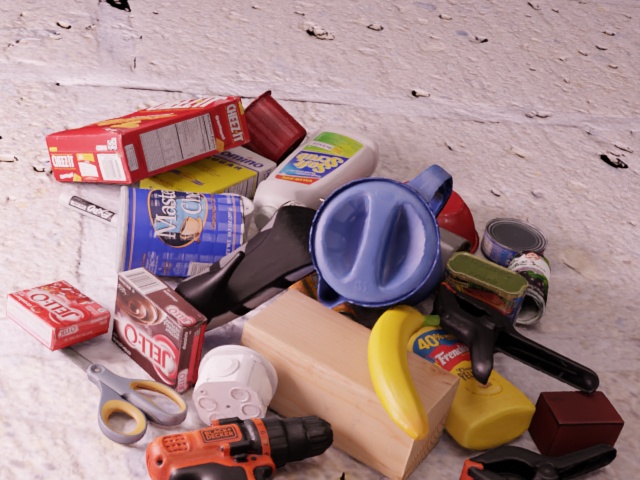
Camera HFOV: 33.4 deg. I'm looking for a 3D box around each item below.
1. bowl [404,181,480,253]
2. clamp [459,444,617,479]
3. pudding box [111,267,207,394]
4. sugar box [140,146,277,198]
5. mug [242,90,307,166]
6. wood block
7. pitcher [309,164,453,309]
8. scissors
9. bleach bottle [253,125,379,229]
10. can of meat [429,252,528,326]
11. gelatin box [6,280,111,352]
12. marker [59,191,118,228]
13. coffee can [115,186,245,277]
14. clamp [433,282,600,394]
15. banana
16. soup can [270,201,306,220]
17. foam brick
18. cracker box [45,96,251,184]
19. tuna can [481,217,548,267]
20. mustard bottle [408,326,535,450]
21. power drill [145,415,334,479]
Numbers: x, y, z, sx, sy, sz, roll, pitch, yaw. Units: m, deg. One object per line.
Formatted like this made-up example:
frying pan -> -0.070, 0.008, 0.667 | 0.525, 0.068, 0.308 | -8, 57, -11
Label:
bowl -> 0.144, -0.036, 1.450 | 0.162, 0.055, 0.162 | 8, 32, -5
clamp -> 0.226, 0.245, 1.045 | 0.171, 0.039, 0.120 | 1, 27, -7
pudding box -> -0.168, 0.093, 1.106 | 0.039, 0.090, 0.114 | -17, 41, -40
sugar box -> -0.147, -0.079, 1.429 | 0.093, 0.048, 0.175 | 26, 36, 26
mug -> -0.075, -0.150, 1.526 | 0.081, 0.117, 0.093 | 44, 78, 3
wood block -> 0.024, 0.146, 1.088 | 0.206, 0.090, 0.090 | 27, 35, 22
pitcher -> 0.082, 0.008, 1.186 | 0.149, 0.145, 0.242 | -6, -8, 10
scissors -> -0.229, 0.148, 1.070 | 0.202, 0.016, 0.096 | 20, 34, 18
bleach bottle -> -0.012, -0.076, 1.457 | 0.103, 0.068, 0.250 | 22, 35, 16
can of meat -> 0.189, 0.072, 1.265 | 0.102, 0.084, 0.057 | 23, 33, 17
gelatin box -> -0.279, 0.078, 1.137 | 0.089, 0.030, 0.073 | 28, 29, 35
marker -> -0.273, -0.031, 1.338 | 0.121, 0.020, 0.020 | 22, 33, 16
coffee can -> -0.166, -0.007, 1.255 | 0.140, 0.103, 0.103 | 4, 33, -13
clamp -> 0.195, 0.107, 1.163 | 0.164, 0.036, 0.210 | 13, 18, -26
banana -> 0.079, 0.115, 1.032 | 0.069, 0.037, 0.197 | 13, 32, 3
soup can -> -0.009, 0.002, 1.327 | 0.102, 0.068, 0.068 | 31, 37, 30
foam brick -> 0.269, 0.195, 1.126 | 0.078, 0.051, 0.053 | 2, 32, -16
cracker box -> -0.226, -0.135, 1.413 | 0.164, 0.072, 0.213 | 4, 21, 43
tuna can -> 0.261, 0.006, 1.442 | 0.086, 0.034, 0.086 | 8, 32, -5
mustard bottle -> 0.139, 0.143, 1.159 | 0.096, 0.058, 0.192 | -9, 37, -30
power drill -> -0.048, 0.233, 0.958 | 0.184, 0.057, 0.188 | -7, 33, -21
